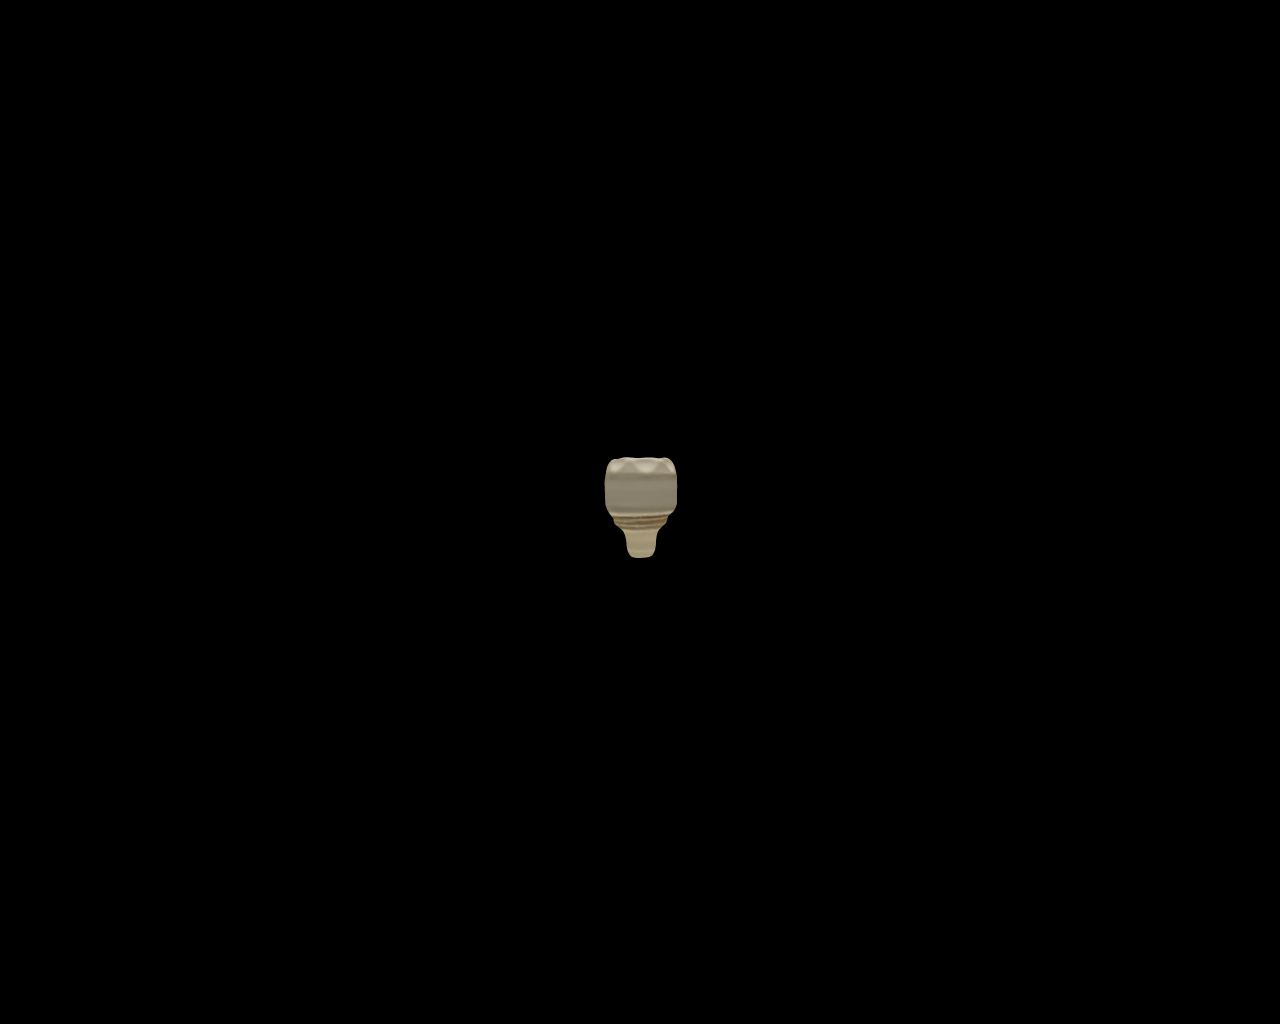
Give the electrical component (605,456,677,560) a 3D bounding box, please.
[{"bbox_3d":[0.001,-0.003,0.650,0.043,0.062,0.043,0,4,0],"label":"electrical component"}]
